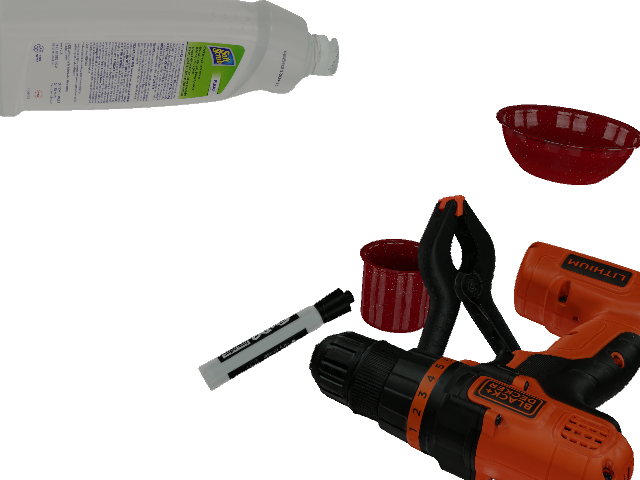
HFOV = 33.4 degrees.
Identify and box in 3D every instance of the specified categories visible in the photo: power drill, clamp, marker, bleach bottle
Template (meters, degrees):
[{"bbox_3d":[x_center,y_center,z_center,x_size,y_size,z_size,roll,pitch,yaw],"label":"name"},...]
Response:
[{"bbox_3d":[0.112,0.067,0.617,0.185,0.057,0.187,22,36,28],"label":"power drill"},{"bbox_3d":[0.117,0.049,0.949,0.120,0.171,0.039,-16,2,-37],"label":"clamp"},{"bbox_3d":[-0.029,0.068,0.757,0.121,0.020,0.020,-29,6,-10],"label":"marker"},{"bbox_3d":[-0.112,-0.138,0.796,0.250,0.068,0.103,0,-34,-16],"label":"bleach bottle"}]

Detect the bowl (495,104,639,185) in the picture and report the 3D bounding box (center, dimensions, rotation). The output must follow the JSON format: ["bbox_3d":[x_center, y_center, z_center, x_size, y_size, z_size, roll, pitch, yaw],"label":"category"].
[{"bbox_3d":[0.270,-0.102,1.177,0.162,0.055,0.162,6,23,-3],"label":"bowl"}]

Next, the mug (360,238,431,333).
[{"bbox_3d":[0.100,0.055,1.221,0.117,0.081,0.093,11,24,16],"label":"mug"}]
